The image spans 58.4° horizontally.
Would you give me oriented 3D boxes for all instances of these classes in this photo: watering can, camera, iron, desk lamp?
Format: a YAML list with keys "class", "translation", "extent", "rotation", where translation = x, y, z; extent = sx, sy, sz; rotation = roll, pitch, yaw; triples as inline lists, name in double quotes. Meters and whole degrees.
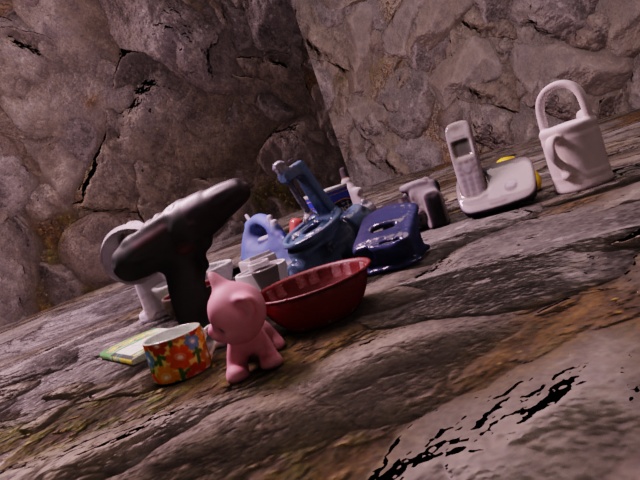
- class: "watering can"
  translation: [0.450, -0.191, 1.030]
  extent: [0.100, 0.194, 0.173]
  rotation: [-16, 7, 28]
- class: "camera"
  translation: [0.186, -0.068, 1.188]
  extent: [0.136, 0.101, 0.143]
  rotation: [-19, 6, 5]
- class: "iron"
  translation: [-0.119, -0.003, 1.356]
  extent: [0.119, 0.141, 0.257]
  rotation: [-22, 7, -24]
- class: "desk lamp"
  translation: [-0.371, 0.063, 1.211]
  extent: [0.118, 0.213, 0.203]
  rotation: [-20, 6, -8]

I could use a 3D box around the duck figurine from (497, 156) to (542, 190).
- class: "duck figurine"
  translation: [0.392, -0.129, 1.164]
  extent: [0.104, 0.086, 0.077]
  rotation: [-19, 6, -2]

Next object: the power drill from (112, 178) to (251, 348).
- class: "power drill"
  translation: [-0.168, 0.044, 0.791]
  extent: [0.229, 0.208, 0.076]
  rotation: [-17, 7, 16]

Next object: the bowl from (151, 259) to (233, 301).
- class: "bowl"
  translation: [-0.244, 0.100, 1.148]
  extent: [0.167, 0.075, 0.167]
  rotation: [-19, 6, 2]

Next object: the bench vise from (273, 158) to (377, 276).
- class: "bench vise"
  translation: [0.001, -0.047, 1.017]
  extent: [0.121, 0.220, 0.208]
  rotation: [-14, 8, 38]

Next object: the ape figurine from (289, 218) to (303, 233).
- class: "ape figurine"
  translation: [-0.051, -0.013, 1.467]
  extent: [0.076, 0.092, 0.078]
  rotation: [-18, 6, 7]

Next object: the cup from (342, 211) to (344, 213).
- class: "cup"
  translation: [0.010, 0.004, 1.120]
  extent: [0.118, 0.095, 0.091]
  rotation: [-24, 8, -38]

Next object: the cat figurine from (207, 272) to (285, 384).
- class: "cat figurine"
  translation: [-0.086, 0.084, 0.617]
  extent: [0.067, 0.118, 0.127]
  rotation: [-20, 6, -4]

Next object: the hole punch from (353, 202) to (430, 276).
- class: "hole punch"
  translation: [0.110, -0.004, 0.904]
  extent: [0.108, 0.091, 0.101]
  rotation: [-16, 7, 29]

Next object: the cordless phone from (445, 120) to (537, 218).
- class: "cordless phone"
  translation: [0.317, -0.145, 1.075]
  extent: [0.147, 0.185, 0.094]
  rotation: [-17, 7, 22]

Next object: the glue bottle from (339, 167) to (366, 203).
- class: "glue bottle"
  translation: [0.083, -0.098, 1.421]
  extent: [0.078, 0.173, 0.037]
  rotation: [-16, 7, 26]
